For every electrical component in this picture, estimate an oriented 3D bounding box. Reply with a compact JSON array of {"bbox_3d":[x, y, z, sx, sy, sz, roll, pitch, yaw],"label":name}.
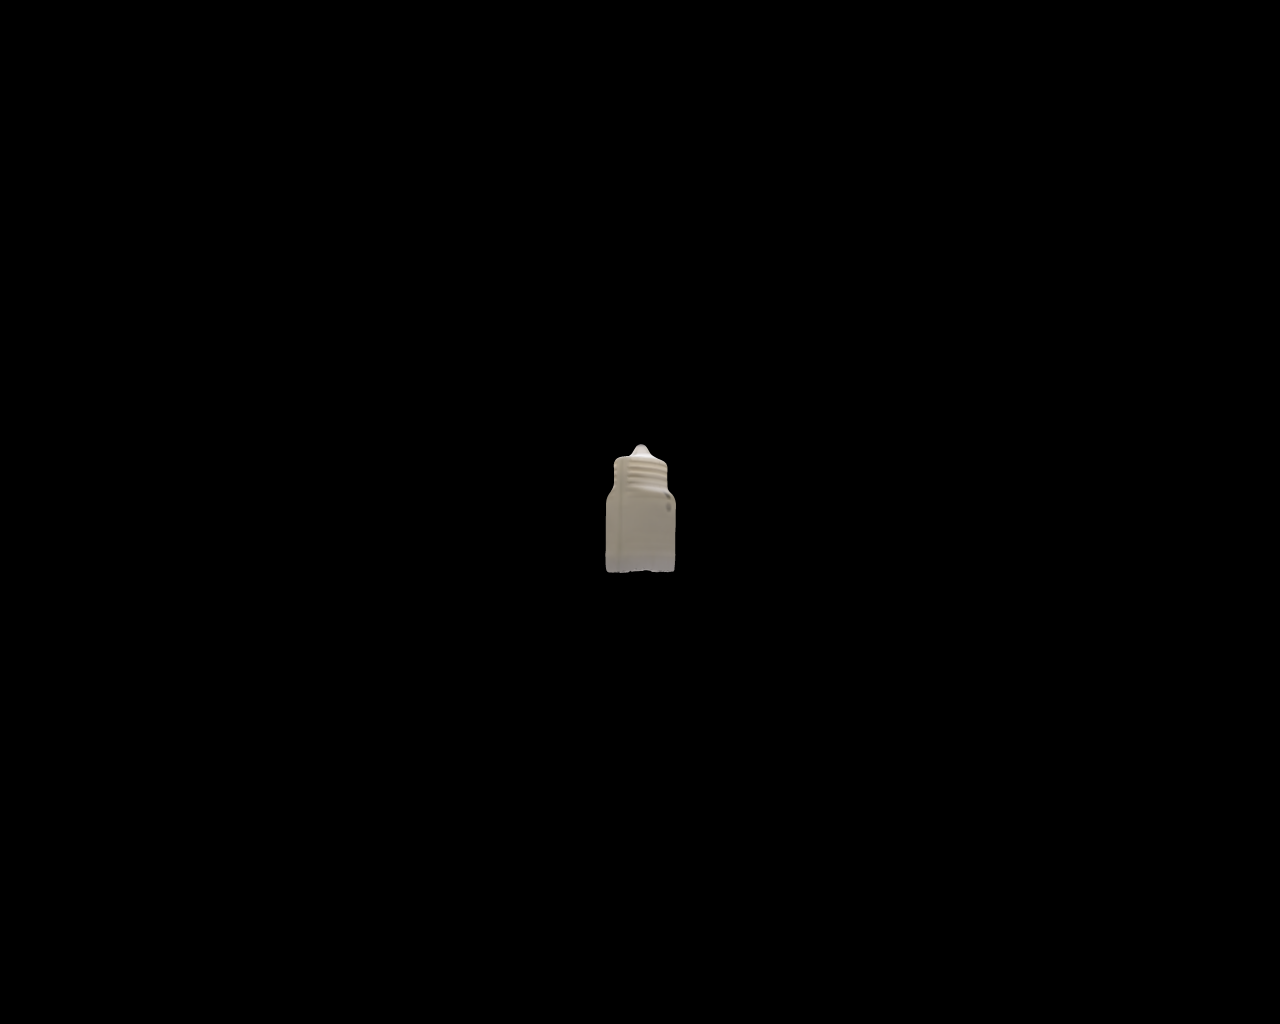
[{"bbox_3d":[0.001,-0.003,0.650,0.043,0.081,0.043,0,-5,0],"label":"electrical component"}]
